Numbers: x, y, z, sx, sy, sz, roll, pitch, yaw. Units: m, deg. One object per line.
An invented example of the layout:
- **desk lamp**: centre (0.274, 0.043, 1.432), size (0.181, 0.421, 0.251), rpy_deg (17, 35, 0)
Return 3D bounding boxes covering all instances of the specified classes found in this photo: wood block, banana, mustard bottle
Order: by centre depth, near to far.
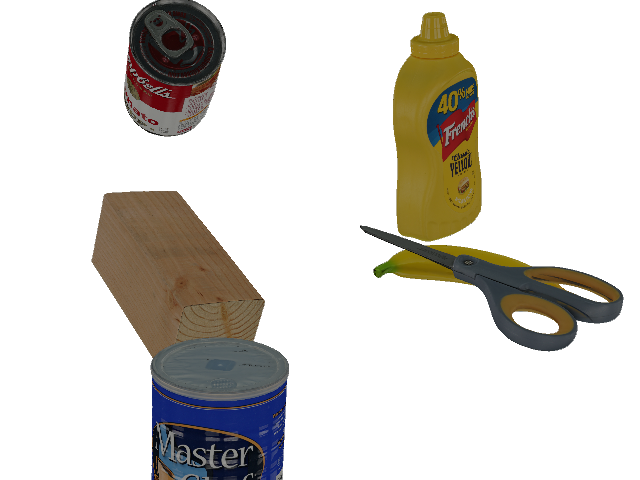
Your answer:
- **mustard bottle**: centre (0.102, -0.102, 0.931), size (0.058, 0.192, 0.096), rpy_deg (16, 32, 39)
- **wood block**: centre (-0.150, 0.040, 1.089), size (0.090, 0.091, 0.206), rpy_deg (-4, 34, -34)
- **banana**: centre (0.156, 0.036, 1.100), size (0.198, 0.037, 0.069), rpy_deg (7, 37, 10)

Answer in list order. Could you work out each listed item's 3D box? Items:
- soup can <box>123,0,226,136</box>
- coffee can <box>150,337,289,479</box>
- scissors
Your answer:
- **soup can**: centre (-0.110, -0.126, 0.792), size (0.068, 0.068, 0.102), rpy_deg (0, -16, -13)
- **coffee can**: centre (-0.078, 0.157, 0.811), size (0.103, 0.140, 0.103), rpy_deg (3, 17, -1)
- **scissors**: centre (0.102, 0.030, 0.730), size (0.202, 0.016, 0.096), rpy_deg (12, 32, 23)
